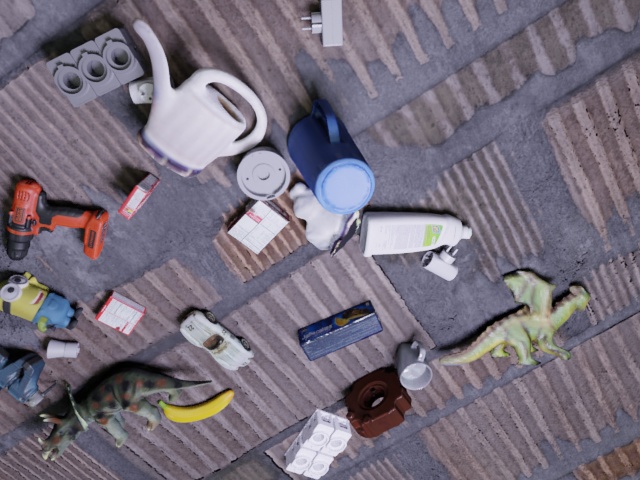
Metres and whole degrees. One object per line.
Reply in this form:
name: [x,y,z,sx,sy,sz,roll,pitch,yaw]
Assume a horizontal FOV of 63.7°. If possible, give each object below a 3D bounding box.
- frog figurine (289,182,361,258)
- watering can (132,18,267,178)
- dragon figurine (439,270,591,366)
frog figurine: [0.003,-0.057,1.124,0.161,0.124,0.135,35,121,17]
watering can: [-0.252,-0.238,0.949,0.222,0.106,0.344,-41,142,16]
dragon figurine: [0.500,0.192,1.303,0.411,0.123,0.241,-5,98,-7]
